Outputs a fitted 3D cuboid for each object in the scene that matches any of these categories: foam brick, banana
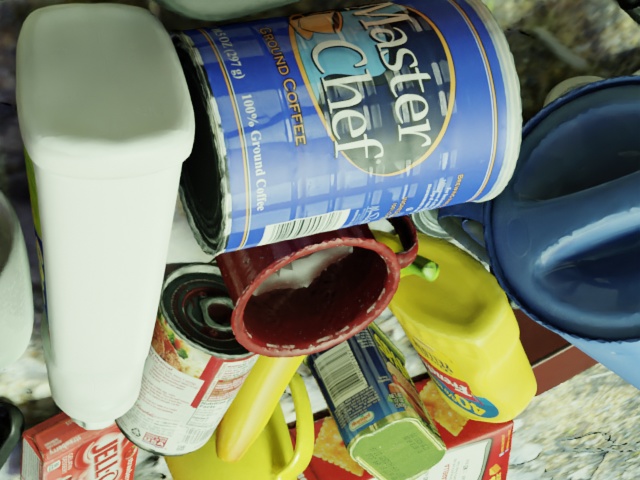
[{"bbox_3d":[0.175,0.070,0.789,0.078,0.051,0.053,-30,144,5],"label":"foam brick"},{"bbox_3d":[-0.009,0.055,0.649,0.037,0.069,0.198,28,120,-27],"label":"banana"}]

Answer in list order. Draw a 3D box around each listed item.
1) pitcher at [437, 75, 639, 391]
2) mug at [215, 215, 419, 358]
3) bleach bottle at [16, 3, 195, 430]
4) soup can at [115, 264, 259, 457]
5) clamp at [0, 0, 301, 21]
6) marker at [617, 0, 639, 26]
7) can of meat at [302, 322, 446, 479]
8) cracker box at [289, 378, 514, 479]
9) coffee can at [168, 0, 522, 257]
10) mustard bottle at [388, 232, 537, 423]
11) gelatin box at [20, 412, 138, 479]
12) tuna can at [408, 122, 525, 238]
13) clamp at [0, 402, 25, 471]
[{"bbox_3d":[0.181,0.019,0.593,0.145,0.149,0.242,-37,147,11],"label":"pitcher"},{"bbox_3d":[-0.004,0.001,0.574,0.117,0.081,0.093,-12,141,-18],"label":"mug"},{"bbox_3d":[-0.107,0.016,0.515,0.068,0.102,0.251,-4,137,-16],"label":"bleach bottle"},{"bbox_3d":[-0.078,0.073,0.631,0.068,0.068,0.102,2,136,-32],"label":"soup can"},{"bbox_3d":[-0.059,-0.142,0.406,0.209,0.036,0.165,0,133,-35],"label":"clamp"},{"bbox_3d":[0.200,-0.114,0.608,0.020,0.020,0.120,-41,141,20],"label":"marker"},{"bbox_3d":[0.039,0.113,0.735,0.057,0.084,0.102,-32,143,7],"label":"can of meat"},{"bbox_3d":[0.040,0.194,0.846,0.213,0.072,0.164,-18,142,-8],"label":"cracker box"},{"bbox_3d":[0.007,-0.056,0.495,0.140,0.103,0.103,-12,141,-18],"label":"coffee can"},{"bbox_3d":[0.098,0.073,0.710,0.058,0.096,0.191,-47,146,-11],"label":"mustard bottle"},{"bbox_3d":[-0.152,0.139,0.682,0.073,0.030,0.089,-25,149,-35],"label":"gelatin box"},{"bbox_3d":[0.084,-0.041,0.616,0.086,0.034,0.086,-16,142,-13],"label":"tuna can"},{"bbox_3d":[-0.249,0.171,0.671,0.120,0.039,0.172,-10,139,-28],"label":"clamp"}]
